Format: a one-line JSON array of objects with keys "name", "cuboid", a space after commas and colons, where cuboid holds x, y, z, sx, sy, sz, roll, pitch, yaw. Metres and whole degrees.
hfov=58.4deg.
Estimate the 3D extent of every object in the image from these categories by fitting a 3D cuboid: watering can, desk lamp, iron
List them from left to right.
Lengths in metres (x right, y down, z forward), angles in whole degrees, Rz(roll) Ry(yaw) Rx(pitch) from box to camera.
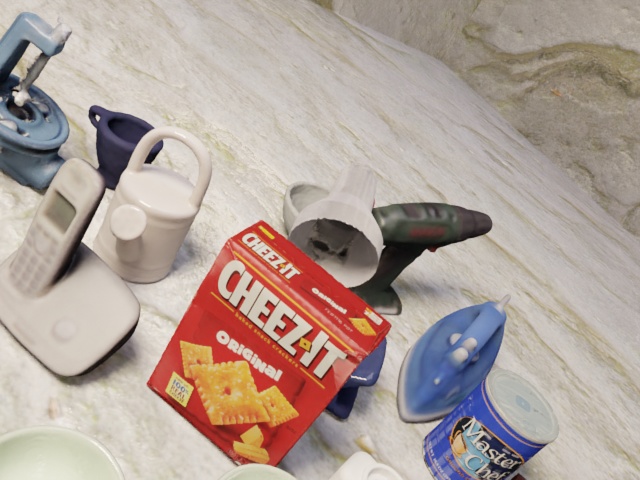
[{"name": "watering can", "cuboid": [-0.195, -0.044, 0.686, 0.101, 0.194, 0.172, 19, 32, -24]}, {"name": "desk lamp", "cuboid": [0.007, 0.003, 0.799, 0.118, 0.213, 0.203, 28, 30, -9]}, {"name": "iron", "cuboid": [0.207, 0.162, 0.835, 0.118, 0.141, 0.259, 42, 30, 14]}]

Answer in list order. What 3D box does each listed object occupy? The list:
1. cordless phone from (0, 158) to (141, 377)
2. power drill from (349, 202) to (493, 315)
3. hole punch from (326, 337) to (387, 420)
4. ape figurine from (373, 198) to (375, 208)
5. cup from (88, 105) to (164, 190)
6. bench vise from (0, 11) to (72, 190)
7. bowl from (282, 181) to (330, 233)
[{"name": "cordless phone", "cuboid": [-0.232, 0.027, 0.554, 0.147, 0.185, 0.094, 39, 30, 10]}, {"name": "power drill", "cuboid": [0.142, 0.022, 0.909, 0.230, 0.208, 0.075, 9, 38, -37]}, {"name": "hole punch", "cuboid": [0.021, 0.151, 0.719, 0.101, 0.091, 0.109, 32, 29, -2]}, {"name": "ape figurine", "cuboid": [0.068, -0.048, 1.059, 0.078, 0.092, 0.076, 37, 29, 5]}, {"name": "cup", "cuboid": [-0.292, -0.127, 0.815, 0.117, 0.095, 0.092, 36, 29, 5]}, {"name": "bench vise", "cuboid": [-0.387, -0.182, 0.673, 0.208, 0.219, 0.121, 19, 32, -25]}, {"name": "bowl", "cuboid": [0.001, -0.021, 0.969, 0.168, 0.074, 0.167, 25, 30, -15]}]
